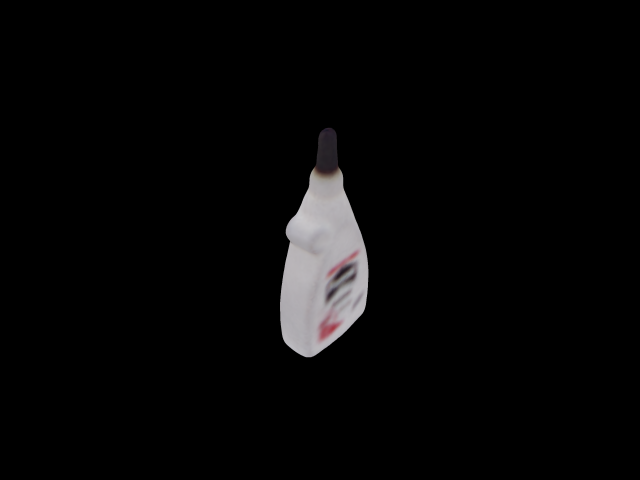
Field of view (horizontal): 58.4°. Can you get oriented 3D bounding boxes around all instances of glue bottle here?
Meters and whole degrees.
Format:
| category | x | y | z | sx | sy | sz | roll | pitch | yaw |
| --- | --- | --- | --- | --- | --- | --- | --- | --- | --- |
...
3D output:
| category | x | y | z | sx | sy | sz | roll | pitch | yaw |
| --- | --- | --- | --- | --- | --- | --- | --- | --- | --- |
| glue bottle | 0.004 | 0.001 | 0.400 | 0.037 | 0.173 | 0.078 | 25 | 46 | 28 |
